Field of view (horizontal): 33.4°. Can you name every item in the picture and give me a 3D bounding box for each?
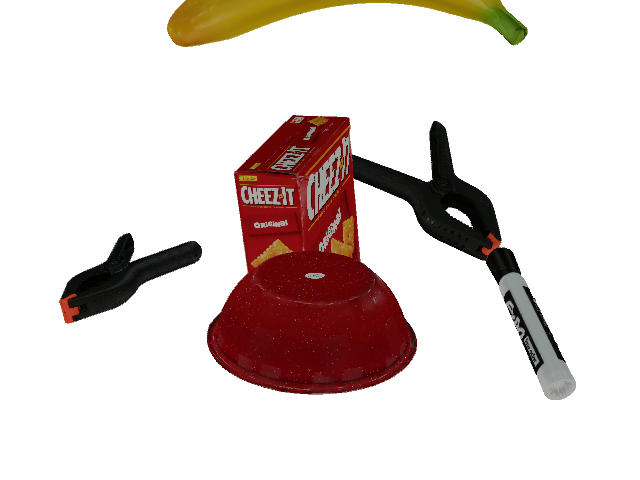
[{"bbox_3d":[-0.212,0.038,1.174,0.120,0.039,0.171,-4,27,30],"label":"clamp"},{"bbox_3d":[0.124,-0.053,1.223,0.164,0.210,0.036,-15,-38,-27],"label":"clamp"},{"bbox_3d":[-0.005,0.051,0.808,0.162,0.055,0.162,2,24,-1],"label":"bowl"},{"bbox_3d":[0.014,-0.139,0.588,0.197,0.069,0.037,-3,-41,-7],"label":"banana"},{"bbox_3d":[0.126,0.046,0.651,0.020,0.020,0.121,0,40,-13],"label":"marker"},{"bbox_3d":[-0.013,0.003,1.052,0.072,0.214,0.164,3,26,18],"label":"cracker box"}]
